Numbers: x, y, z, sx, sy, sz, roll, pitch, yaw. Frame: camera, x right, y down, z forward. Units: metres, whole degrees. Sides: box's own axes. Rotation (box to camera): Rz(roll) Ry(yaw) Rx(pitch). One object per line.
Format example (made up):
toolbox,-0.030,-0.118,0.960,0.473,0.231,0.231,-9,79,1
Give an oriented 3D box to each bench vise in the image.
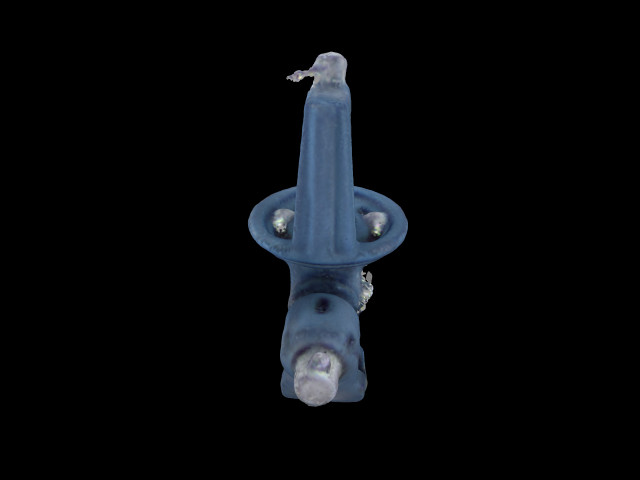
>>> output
bench vise,0.015,-0.001,0.402,0.121,0.220,0.207,-11,48,-10
